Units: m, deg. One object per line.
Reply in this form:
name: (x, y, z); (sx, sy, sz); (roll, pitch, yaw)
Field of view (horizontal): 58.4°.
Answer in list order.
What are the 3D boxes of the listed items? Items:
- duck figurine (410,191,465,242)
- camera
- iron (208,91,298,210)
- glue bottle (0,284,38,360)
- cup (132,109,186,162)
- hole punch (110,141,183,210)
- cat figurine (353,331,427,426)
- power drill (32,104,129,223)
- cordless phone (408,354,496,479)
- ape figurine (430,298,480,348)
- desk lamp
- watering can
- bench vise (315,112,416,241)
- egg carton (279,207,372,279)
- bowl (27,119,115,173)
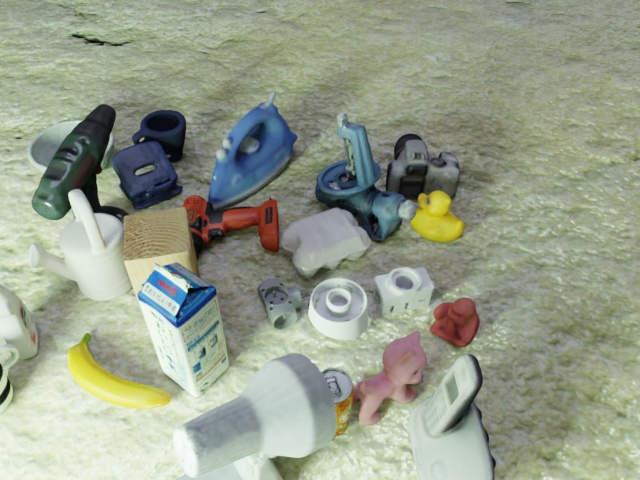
duck figurine: (0.223, -0.051, 1.068); (0.104, 0.086, 0.078); (27, 52, 22)
camera: (0.205, -0.161, 1.160); (0.143, 0.101, 0.137); (1, 47, 0)
iron: (-0.149, -0.183, 1.143); (0.118, 0.141, 0.259); (22, 50, 18)
glue bottle: (-0.463, 0.102, 0.845); (0.037, 0.173, 0.078); (-19, 50, -18)
cup: (-0.329, -0.203, 1.189); (0.118, 0.095, 0.091); (-35, 56, -29)
hole punch: (-0.338, -0.129, 1.121); (0.109, 0.091, 0.100); (-27, 53, -25)
cat figurine: (0.102, 0.189, 0.817); (0.128, 0.118, 0.067); (-25, 52, -23)
power drill: (-0.406, -0.096, 1.008); (0.075, 0.208, 0.230); (11, 47, 9)
cordless phone: (0.175, 0.242, 0.724); (0.094, 0.185, 0.147); (-5, 47, -6)
ape figurine: (0.219, 0.123, 0.901); (0.076, 0.092, 0.077); (-8, 48, -9)
desk lamp: (-0.086, 0.252, 0.688); (0.204, 0.214, 0.117); (-26, 53, -23)
watering can: (-0.371, 0.006, 0.923); (0.100, 0.194, 0.173); (29, 53, 24)
bench vise: (0.087, -0.119, 1.037); (0.207, 0.220, 0.121); (17, 49, 14)
egg carton: (0.009, 0.004, 1.022); (0.150, 0.069, 0.107); (-21, 51, -20)
bowl: (-0.496, -0.170, 1.166); (0.167, 0.075, 0.167); (1, 47, -1)
